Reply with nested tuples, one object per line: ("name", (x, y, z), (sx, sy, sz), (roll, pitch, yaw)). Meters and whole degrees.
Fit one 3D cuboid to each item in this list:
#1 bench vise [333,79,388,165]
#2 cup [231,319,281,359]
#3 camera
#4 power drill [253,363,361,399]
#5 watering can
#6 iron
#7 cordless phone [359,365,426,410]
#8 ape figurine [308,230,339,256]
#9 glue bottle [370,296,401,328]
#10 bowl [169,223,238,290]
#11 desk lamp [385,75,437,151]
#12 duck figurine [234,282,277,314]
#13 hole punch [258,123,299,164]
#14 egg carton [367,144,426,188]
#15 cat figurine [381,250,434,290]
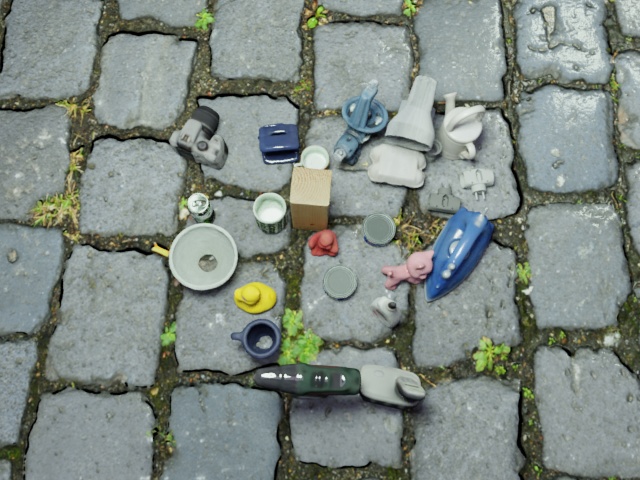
("bench vise", (0.107, -0.292, 1.438), (0.121, 0.207, 0.220), (13, -15, 2))
("cup", (-0.148, 0.236, 1.352), (0.117, 0.092, 0.095), (4, -15, 0))
("camera", (-0.301, -0.276, 1.485), (0.143, 0.137, 0.101), (22, -15, 5))
("power drill", (-0.027, 0.314, 1.275), (0.229, 0.075, 0.208), (1, -15, -1))
("watering can", (0.355, -0.293, 1.458), (0.101, 0.172, 0.194), (-39, -11, -11))
("iron", (0.336, 0.033, 1.396), (0.118, 0.258, 0.141), (31, -14, 7))
("cordless phone", (0.163, 0.329, 1.288), (0.147, 0.094, 0.185), (8, -15, 1))
("ape figurine", (0.013, 0.005, 1.421), (0.077, 0.076, 0.092), (36, -13, 8))
("glue bottle", (0.159, 0.162, 1.340), (0.078, 0.037, 0.173), (41, -12, 10))
("bowl", (-0.282, 0.047, 1.411), (0.167, 0.167, 0.075), (0, -15, -1))
("desk lamp", (0.237, -0.304, 1.448), (0.118, 0.203, 0.213), (16, -15, 3))
("duck figurine", (-0.158, 0.135, 1.384), (0.104, 0.077, 0.086), (3, -15, -1))
("hole punch", (-0.109, -0.260, 1.491), (0.108, 0.101, 0.091), (-6, -15, -3))
("egg carton", (0.200, -0.192, 1.491), (0.150, 0.107, 0.069), (8, -15, 1))
("cat figurine", (0.219, 0.070, 1.395), (0.128, 0.067, 0.118), (-15, -15, -5))
